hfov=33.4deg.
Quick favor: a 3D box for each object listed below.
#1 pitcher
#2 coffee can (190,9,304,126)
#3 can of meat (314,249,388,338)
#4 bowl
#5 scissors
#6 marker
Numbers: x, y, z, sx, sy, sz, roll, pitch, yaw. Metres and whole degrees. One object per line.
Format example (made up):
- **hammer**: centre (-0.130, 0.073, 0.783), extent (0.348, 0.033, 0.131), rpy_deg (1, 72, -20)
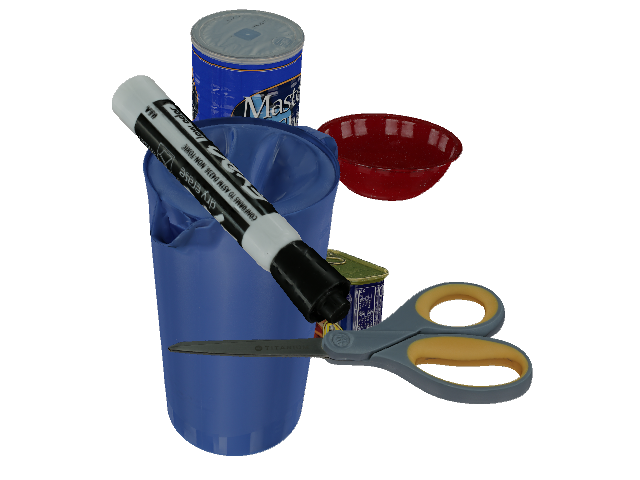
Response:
- **pitcher**: centre (-0.054, 0.036, 0.794), extent (0.149, 0.243, 0.145), rpy_deg (-3, 37, -11)
- **coffee can**: centre (-0.070, -0.131, 1.001), extent (0.103, 0.140, 0.103), rpy_deg (3, 36, -2)
- **can of meat**: centre (0.013, 0.060, 0.984), extent (0.057, 0.084, 0.102), rpy_deg (-8, 17, -36)
- **bowl**: centre (0.072, -0.087, 1.177), extent (0.162, 0.055, 0.162), rpy_deg (4, 27, -2)
- **scissors**: centre (0.023, 0.049, 0.617), extent (0.202, 0.016, 0.096), rpy_deg (10, 41, 9)
- **marker**: centre (-0.031, -0.015, 0.369), extent (0.121, 0.020, 0.020), rpy_deg (45, 24, 26)
